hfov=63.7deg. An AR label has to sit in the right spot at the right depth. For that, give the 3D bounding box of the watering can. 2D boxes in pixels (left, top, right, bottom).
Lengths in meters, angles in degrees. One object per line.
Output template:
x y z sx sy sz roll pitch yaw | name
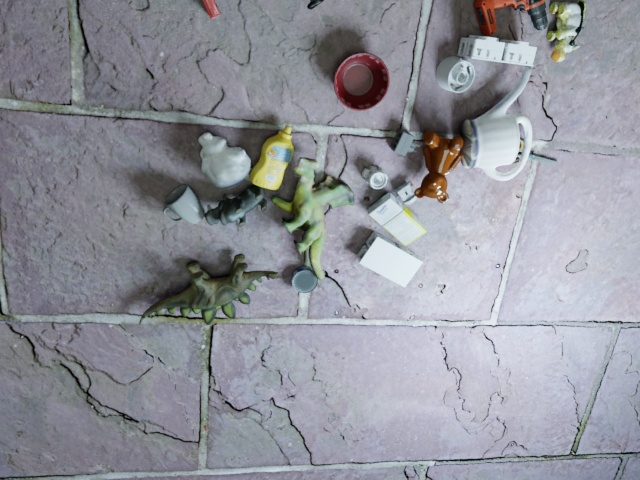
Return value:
0.531 -0.339 1.550 0.224 0.106 0.341 -8 113 -5 | watering can

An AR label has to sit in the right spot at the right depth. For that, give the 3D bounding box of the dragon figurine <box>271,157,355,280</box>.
0.005 -0.080 1.580 0.243 0.124 0.403 -33 123 -4 | dragon figurine

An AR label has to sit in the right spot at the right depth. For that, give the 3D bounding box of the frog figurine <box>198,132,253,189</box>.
-0.276 -0.231 1.457 0.137 0.126 0.156 -14 128 18 | frog figurine
